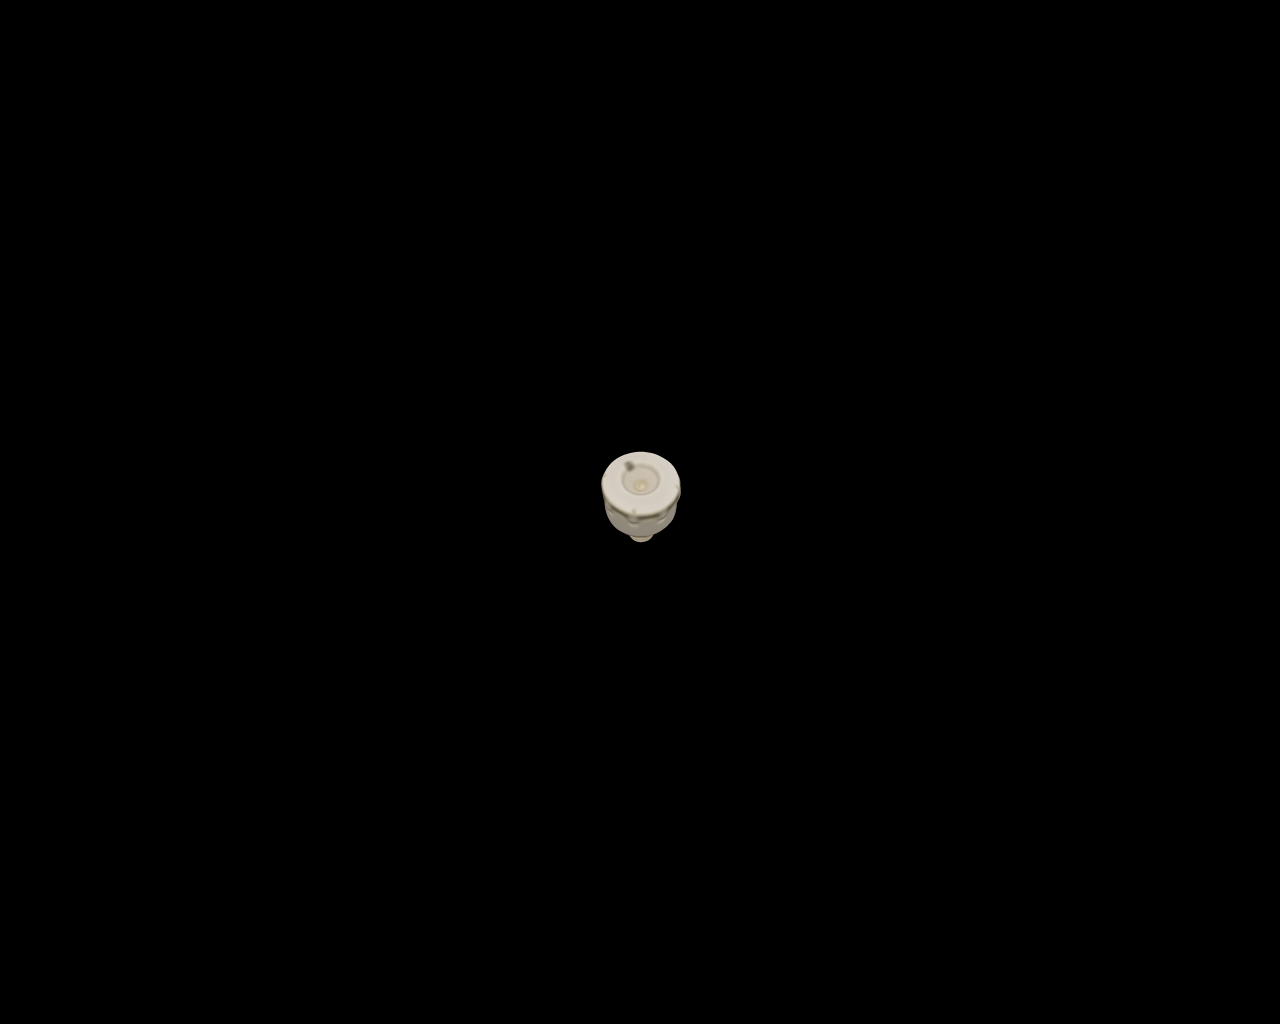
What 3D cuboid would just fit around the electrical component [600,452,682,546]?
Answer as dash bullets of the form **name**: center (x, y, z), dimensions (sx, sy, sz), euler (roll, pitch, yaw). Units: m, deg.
- **electrical component**: center (0.001, -0.003, 0.650), dimensions (0.048, 0.048, 0.062), euler (0, -33, 0)
